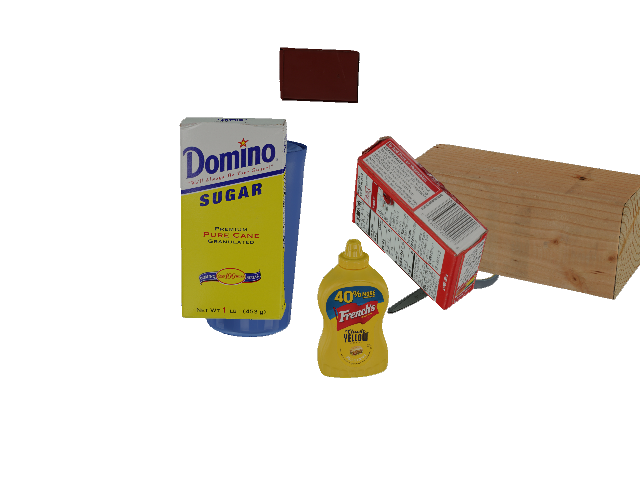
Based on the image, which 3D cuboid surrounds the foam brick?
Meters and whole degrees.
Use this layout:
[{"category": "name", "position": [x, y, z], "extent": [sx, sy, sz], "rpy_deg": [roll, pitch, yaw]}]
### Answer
[{"category": "foam brick", "position": [-0.002, -0.166, 1.071], "extent": [0.078, 0.051, 0.053], "rpy_deg": [2, 12, -5]}]

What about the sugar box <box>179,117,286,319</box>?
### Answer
[{"category": "sugar box", "position": [-0.077, -0.020, 0.948], "extent": [0.093, 0.176, 0.048], "rpy_deg": [0, 14, 1]}]

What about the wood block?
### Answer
[{"category": "wood block", "position": [0.185, -0.023, 0.985], "extent": [0.206, 0.090, 0.090], "rpy_deg": [12, 26, 28]}]

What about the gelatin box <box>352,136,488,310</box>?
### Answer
[{"category": "gelatin box", "position": [0.058, -0.010, 0.647], "extent": [0.030, 0.089, 0.073], "rpy_deg": [-36, -24, -18]}]

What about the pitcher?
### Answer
[{"category": "pitcher", "position": [-0.087, -0.005, 1.332], "extent": [0.145, 0.243, 0.148], "rpy_deg": [12, 16, 36]}]

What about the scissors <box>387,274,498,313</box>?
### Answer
[{"category": "scissors", "position": [0.129, 0.040, 1.268], "extent": [0.201, 0.016, 0.096], "rpy_deg": [-10, 40, -36]}]

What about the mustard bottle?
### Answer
[{"category": "mustard bottle", "position": [0.044, 0.090, 1.449], "extent": [0.096, 0.192, 0.058], "rpy_deg": [-3, 20, -7]}]
